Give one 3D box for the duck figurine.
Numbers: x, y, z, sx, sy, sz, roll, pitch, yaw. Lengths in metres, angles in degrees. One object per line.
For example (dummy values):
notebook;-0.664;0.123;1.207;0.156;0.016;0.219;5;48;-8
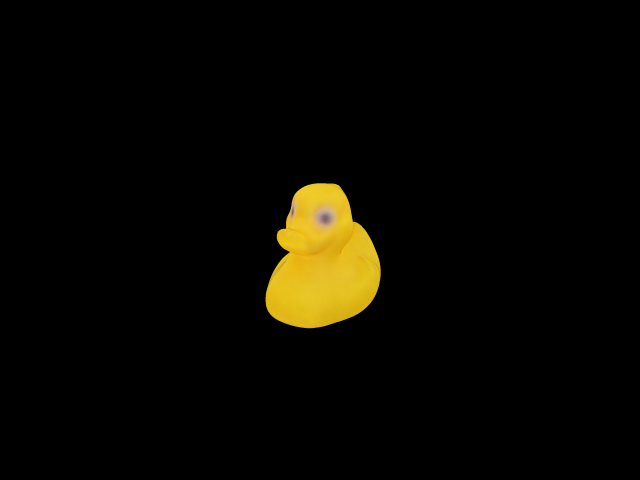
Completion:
duck figurine;0.004;0.001;0.400;0.077;0.086;0.105;13;26;29
